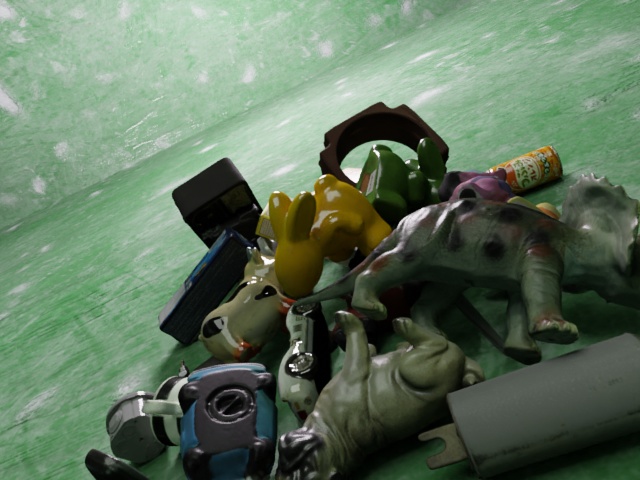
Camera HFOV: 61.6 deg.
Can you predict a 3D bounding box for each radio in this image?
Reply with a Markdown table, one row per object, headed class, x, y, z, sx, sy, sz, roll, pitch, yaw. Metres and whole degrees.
| class | x | y | z | sx | sy | sz | roll | pitch | yaw |
| --- | --- | --- | --- | --- | --- | --- | --- | --- | --- |
| radio | -0.179 | -0.045 | 1.037 | 0.131 | 0.229 | 0.073 | -31 | 60 | -5 |

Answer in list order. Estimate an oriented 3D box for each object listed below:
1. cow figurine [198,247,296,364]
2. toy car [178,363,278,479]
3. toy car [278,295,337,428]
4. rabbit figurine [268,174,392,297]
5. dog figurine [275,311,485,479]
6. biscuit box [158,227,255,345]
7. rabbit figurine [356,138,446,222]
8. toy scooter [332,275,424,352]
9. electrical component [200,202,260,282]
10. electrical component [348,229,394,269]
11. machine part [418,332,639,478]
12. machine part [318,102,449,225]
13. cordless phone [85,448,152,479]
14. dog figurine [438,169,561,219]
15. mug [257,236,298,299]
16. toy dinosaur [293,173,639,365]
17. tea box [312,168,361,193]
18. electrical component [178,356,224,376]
| class | x | y | z | sx | sy | sz | roll | pitch | yaw |
| --- | --- | --- | --- | --- | --- | --- | --- | --- | --- |
| cow figurine | -0.094 | 0.091 | 0.779 | 0.127 | 0.085 | 0.195 | 30 | 53 | 21 |
| toy car | -0.094 | 0.216 | 0.581 | 0.109 | 0.102 | 0.162 | -7 | 34 | -8 |
| toy car | -0.014 | 0.145 | 0.676 | 0.056 | 0.073 | 0.202 | -20 | 25 | 11 |
| rabbit figurine | -0.002 | -0.002 | 0.751 | 0.122 | 0.162 | 0.173 | 8 | 49 | 48 |
| dog figurine | 0.059 | 0.184 | 0.531 | 0.173 | 0.121 | 0.190 | -1 | 53 | 35 |
| biscuit box | -0.190 | 0.076 | 0.913 | 0.202 | 0.062 | 0.059 | -52 | 25 | 2 |
| rabbit figurine | 0.148 | -0.075 | 0.859 | 0.121 | 0.170 | 0.159 | 133 | 151 | -59 |
| toy scooter | 0.085 | 0.071 | 0.731 | 0.184 | 0.075 | 0.135 | -34 | 25 | -5 |
| electrical component | -0.135 | 0.015 | 0.977 | 0.115 | 0.134 | 0.058 | -31 | 25 | -3 |
| electrical component | 0.110 | 0.024 | 0.816 | 0.119 | 0.047 | 0.075 | -8 | 40 | 37 |
| machine part | 0.203 | 0.143 | 0.466 | 0.243 | 0.079 | 0.079 | -23 | 25 | 10 |
| machine part | 0.115 | -0.140 | 0.984 | 0.201 | 0.087 | 0.202 | -32 | 63 | -12 |
| cordless phone | -0.172 | 0.249 | 0.499 | 0.147 | 0.184 | 0.089 | -3 | 38 | 41 |
| dog figurine | 0.246 | -0.035 | 0.737 | 0.192 | 0.108 | 0.219 | 24 | 25 | 17 |
| mug | -0.058 | 0.041 | 0.894 | 0.081 | 0.109 | 0.107 | -36 | 34 | 2 |
| toy dinosaur | 0.164 | 0.017 | 0.574 | 0.405 | 0.131 | 0.192 | 8 | 61 | 27 |
| tea box | 0.034 | -0.073 | 1.065 | 0.169 | 0.068 | 0.098 | -37 | 26 | -24 |
| electrical component | -0.157 | 0.185 | 0.773 | 0.102 | 0.045 | 0.078 | -32 | 24 | -12 |
